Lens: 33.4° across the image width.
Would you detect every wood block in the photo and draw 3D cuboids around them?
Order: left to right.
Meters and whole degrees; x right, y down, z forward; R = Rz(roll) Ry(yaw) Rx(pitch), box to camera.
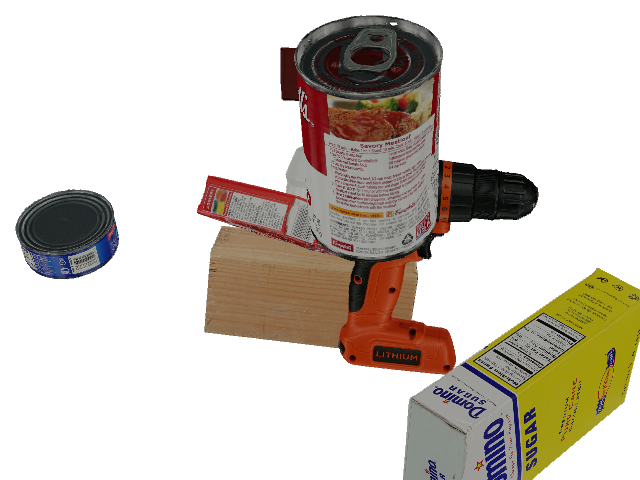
[{"bbox_3d":[-0.009,0.051,1.102,0.206,0.091,0.090,7,19,1],"label":"wood block"}]

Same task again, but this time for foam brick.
[{"bbox_3d":[-0.001,-0.165,1.068,0.078,0.051,0.053,1,12,-4],"label":"foam brick"}]

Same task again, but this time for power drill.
[{"bbox_3d":[0.089,0.020,0.935,0.184,0.188,0.057,5,17,7],"label":"power drill"}]

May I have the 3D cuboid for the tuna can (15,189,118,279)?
[{"bbox_3d":[-0.222,-0.005,0.942,0.086,0.034,0.086,-2,42,2],"label":"tuna can"}]

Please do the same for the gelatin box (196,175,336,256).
[{"bbox_3d":[-0.027,-0.015,0.717,0.073,0.030,0.089,15,-2,32],"label":"gelatin box"}]

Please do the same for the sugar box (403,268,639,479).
[{"bbox_3d":[0.123,0.095,0.628,0.048,0.093,0.175,29,44,34],"label":"sugar box"}]

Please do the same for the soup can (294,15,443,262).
[{"bbox_3d":[0.025,-0.048,0.519,0.068,0.102,0.068,-2,42,2],"label":"soup can"}]

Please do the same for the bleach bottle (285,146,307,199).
[{"bbox_3d":[0.003,-0.017,1.306,0.102,0.251,0.068,-8,20,-30],"label":"bleach bottle"}]
